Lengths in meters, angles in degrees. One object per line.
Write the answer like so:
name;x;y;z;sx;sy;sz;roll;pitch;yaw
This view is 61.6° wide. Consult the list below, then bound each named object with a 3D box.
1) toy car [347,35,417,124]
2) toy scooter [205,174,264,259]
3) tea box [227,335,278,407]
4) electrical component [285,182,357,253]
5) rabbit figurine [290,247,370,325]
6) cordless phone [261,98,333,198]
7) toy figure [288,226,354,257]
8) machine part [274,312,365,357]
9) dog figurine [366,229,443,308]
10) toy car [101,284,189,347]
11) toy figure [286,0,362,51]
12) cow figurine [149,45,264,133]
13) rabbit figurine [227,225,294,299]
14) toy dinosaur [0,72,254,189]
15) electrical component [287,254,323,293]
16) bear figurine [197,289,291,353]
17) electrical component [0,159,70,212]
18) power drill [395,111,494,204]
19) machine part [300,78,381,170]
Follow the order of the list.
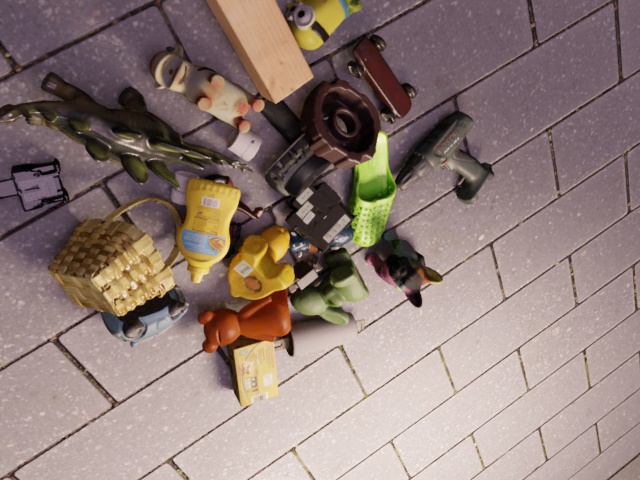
toy car;0.126;-0.329;1.107;0.089;0.053;0.202;-51;129;-3
toy scooter;-0.187;-0.034;1.078;0.135;0.075;0.183;14;101;-32
tea box;-0.157;0.291;1.247;0.098;0.068;0.169;-12;117;-22
electrical component;-0.006;-0.056;1.140;0.115;0.058;0.134;-45;95;-14
rabbit figurine;0.018;0.119;1.248;0.170;0.121;0.158;-26;131;8
cordless phone;-0.076;-0.187;1.069;0.146;0.089;0.184;-45;113;-2
toy figure;-0.002;-0.002;1.193;0.154;0.064;0.057;-14;156;-15
machine part;0.001;0.224;1.290;0.243;0.079;0.079;-9;117;-22
dog figurine;0.210;0.081;1.243;0.108;0.219;0.191;-49;124;5
toy car;-0.350;0.151;1.075;0.162;0.109;0.102;-19;144;-31
toy figure;0.018;-0.428;0.990;0.180;0.082;0.089;-42;122;-6
cow figurine;-0.207;-0.270;0.940;0.194;0.127;0.085;19;104;-47
rabbit figurine;-0.114;0.044;1.111;0.122;0.173;0.162;33;132;-9
toy dinosaur;-0.294;-0.164;0.888;0.471;0.199;0.105;-7;133;-59
electrical component;-0.040;0.071;1.196;0.102;0.078;0.045;-35;122;-8
bear figurine;-0.163;0.170;1.176;0.196;0.132;0.120;-9;114;-2
electrical component;-0.496;-0.091;0.911;0.119;0.048;0.074;-13;117;-23
power drill;0.300;-0.168;1.262;0.207;0.086;0.232;34;92;-27
machine part;0.041;-0.227;1.061;0.179;0.056;0.179;13;68;-35
